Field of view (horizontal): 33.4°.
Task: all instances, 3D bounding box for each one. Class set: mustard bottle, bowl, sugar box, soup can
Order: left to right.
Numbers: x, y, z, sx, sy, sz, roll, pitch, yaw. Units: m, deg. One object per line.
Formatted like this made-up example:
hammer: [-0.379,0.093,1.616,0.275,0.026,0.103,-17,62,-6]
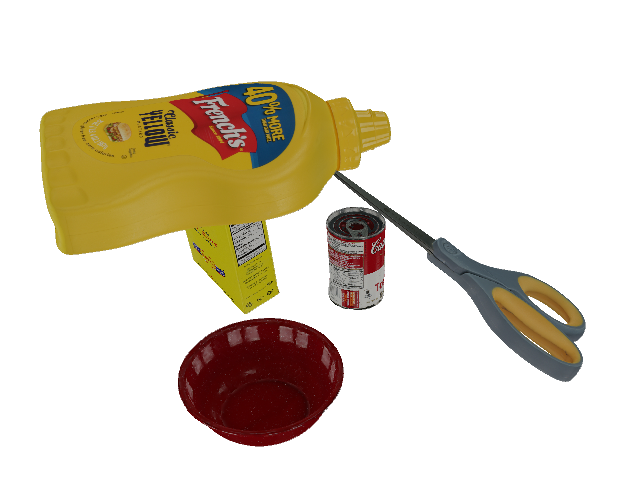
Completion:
sugar box: [-0.087,-0.026,0.917,0.048,0.176,0.093,-34,51,-19]
mustard bottle: [-0.055,-0.048,0.593,0.191,0.058,0.096,-10,41,-8]
bowl: [-0.056,0.148,1.046,0.162,0.055,0.162,-3,37,2]
soup can: [0.041,0.022,1.241,0.068,0.102,0.068,-1,32,0]

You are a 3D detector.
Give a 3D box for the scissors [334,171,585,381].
scissors: [0.094,0.012,0.683,0.202,0.016,0.096,45,30,22]
